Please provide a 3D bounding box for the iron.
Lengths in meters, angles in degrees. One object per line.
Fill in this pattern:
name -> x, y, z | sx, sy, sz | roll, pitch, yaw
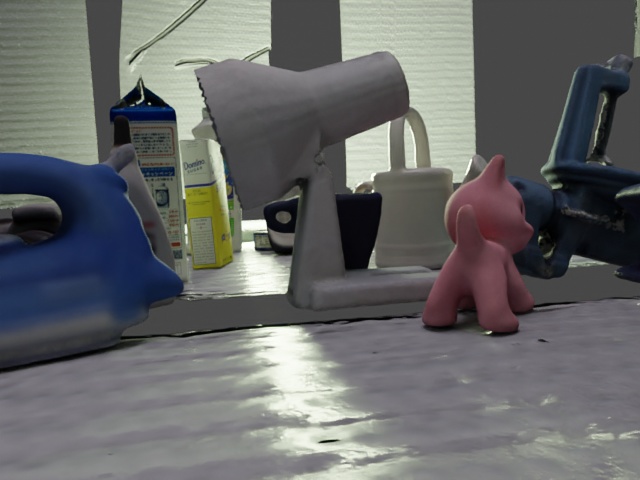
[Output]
iron -> -0.229, 0.007, 0.373 | 0.259, 0.141, 0.118 | -7, 6, -37

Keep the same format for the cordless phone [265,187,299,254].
cordless phone -> -0.018, -0.073, 0.928 | 0.148, 0.185, 0.094 | -4, 5, -12

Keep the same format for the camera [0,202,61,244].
camera -> -0.284, 0.016, 0.544 | 0.143, 0.101, 0.136 | -4, 5, -10

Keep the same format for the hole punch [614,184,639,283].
hole punch -> 0.315, -0.005, 0.483 | 0.101, 0.091, 0.108 | -3, 5, -5

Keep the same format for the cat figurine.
cat figurine -> 0.119, -0.003, 0.421 | 0.067, 0.118, 0.128 | 0, 6, 27

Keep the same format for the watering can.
watering can -> 0.120, -0.065, 0.697 | 0.172, 0.194, 0.101 | -2, 5, 12

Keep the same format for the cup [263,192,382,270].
cup -> 0.005, 0.002, 0.565 | 0.118, 0.095, 0.091 | -4, 5, -9

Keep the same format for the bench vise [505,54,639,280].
bench vise -> 0.258, -0.074, 0.569 | 0.208, 0.220, 0.121 | -6, 6, -30

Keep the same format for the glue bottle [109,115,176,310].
glue bottle -> -0.172, -0.023, 0.510 | 0.037, 0.173, 0.078 | 2, 7, 44

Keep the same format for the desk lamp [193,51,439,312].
desk lamp -> 0.001, -0.051, 0.489 | 0.203, 0.213, 0.118 | -4, 5, -9
